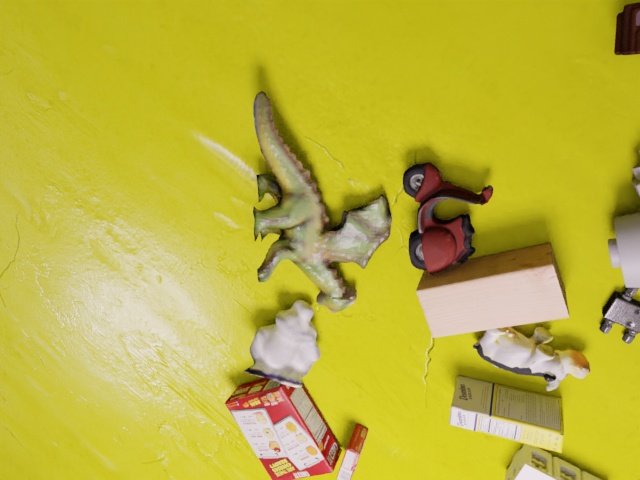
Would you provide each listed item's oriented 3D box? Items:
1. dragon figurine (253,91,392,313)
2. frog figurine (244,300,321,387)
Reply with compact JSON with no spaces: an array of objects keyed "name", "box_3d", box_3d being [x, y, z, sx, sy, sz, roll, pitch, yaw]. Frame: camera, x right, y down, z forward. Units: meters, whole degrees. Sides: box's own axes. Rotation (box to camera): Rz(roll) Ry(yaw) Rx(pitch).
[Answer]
[{"name":"dragon figurine","box_3d":[0.003,-0.045,0.895,0.243,0.124,0.403,2,113,3]},{"name":"frog figurine","box_3d":[-0.063,0.194,1.008,0.138,0.121,0.161,11,78,27]}]
